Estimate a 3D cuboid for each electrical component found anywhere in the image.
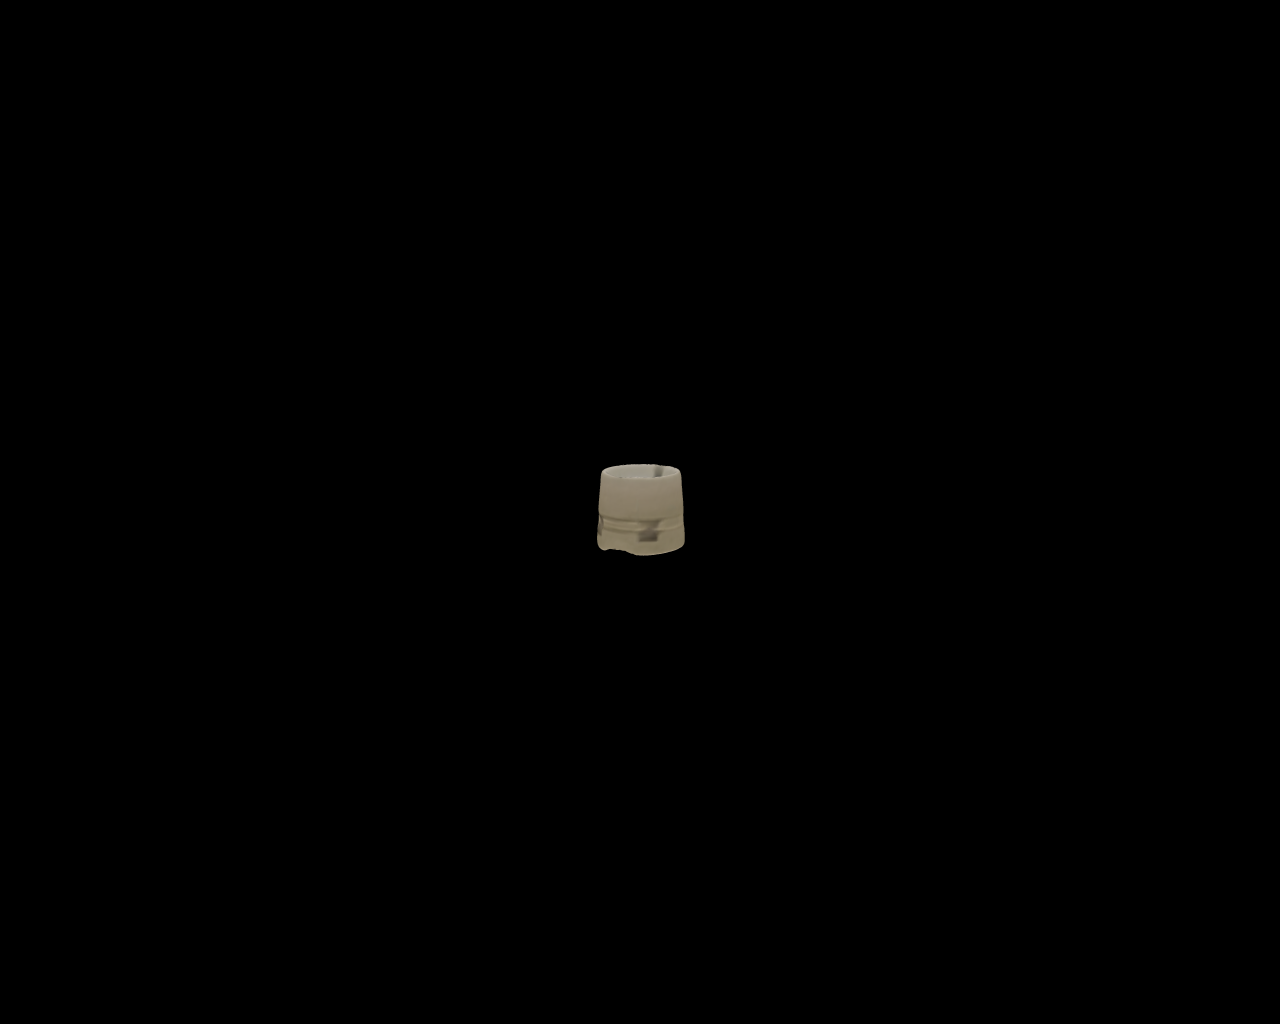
[{"bbox_3d":[0.001,-0.003,0.650,0.055,0.047,0.055,0,12,0],"label":"electrical component"}]
